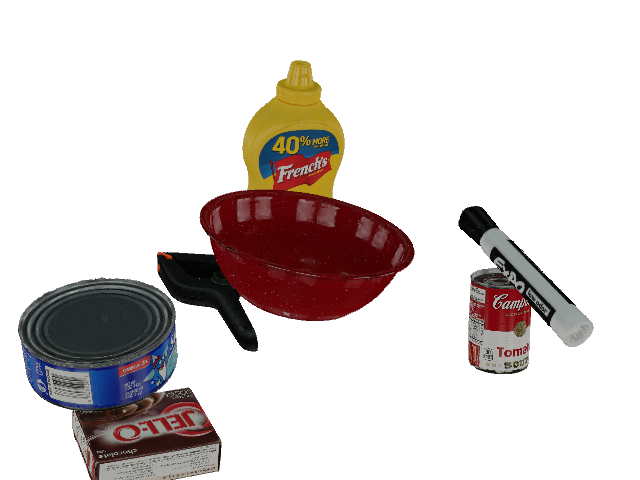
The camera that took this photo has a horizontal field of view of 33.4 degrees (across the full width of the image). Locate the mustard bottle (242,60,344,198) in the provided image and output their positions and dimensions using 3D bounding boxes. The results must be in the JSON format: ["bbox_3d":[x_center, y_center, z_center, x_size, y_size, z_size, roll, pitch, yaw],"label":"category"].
[{"bbox_3d":[-0.026,-0.075,1.004,0.096,0.192,0.058,-5,28,-20],"label":"mustard bottle"}]

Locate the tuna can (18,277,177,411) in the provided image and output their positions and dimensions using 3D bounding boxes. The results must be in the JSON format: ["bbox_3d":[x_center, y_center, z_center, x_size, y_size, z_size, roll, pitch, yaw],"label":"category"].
[{"bbox_3d":[-0.123,0.057,0.597,0.086,0.034,0.086,0,30,0],"label":"tuna can"}]

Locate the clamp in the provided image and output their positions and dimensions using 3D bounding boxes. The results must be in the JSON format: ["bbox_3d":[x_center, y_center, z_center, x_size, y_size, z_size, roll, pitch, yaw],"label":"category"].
[{"bbox_3d":[-0.109,0.059,1.214,0.210,0.036,0.164,15,28,23],"label":"clamp"}]

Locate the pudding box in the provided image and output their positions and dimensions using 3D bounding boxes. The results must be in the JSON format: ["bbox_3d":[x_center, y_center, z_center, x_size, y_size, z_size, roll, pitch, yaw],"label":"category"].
[{"bbox_3d":[-0.153,0.174,0.939,0.113,0.039,0.090,-8,26,-23],"label":"pudding box"}]

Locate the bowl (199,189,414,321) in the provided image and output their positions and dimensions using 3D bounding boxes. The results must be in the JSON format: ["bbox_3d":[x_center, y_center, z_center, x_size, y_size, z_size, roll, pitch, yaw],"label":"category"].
[{"bbox_3d":[-0.014,0.016,0.799,0.162,0.055,0.162,10,21,-4],"label":"bowl"}]

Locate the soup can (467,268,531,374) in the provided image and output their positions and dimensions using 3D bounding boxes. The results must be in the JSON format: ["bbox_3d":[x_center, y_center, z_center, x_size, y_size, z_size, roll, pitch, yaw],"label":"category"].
[{"bbox_3d":[0.198,0.088,1.178,0.068,0.102,0.068,0,15,0],"label":"soup can"}]

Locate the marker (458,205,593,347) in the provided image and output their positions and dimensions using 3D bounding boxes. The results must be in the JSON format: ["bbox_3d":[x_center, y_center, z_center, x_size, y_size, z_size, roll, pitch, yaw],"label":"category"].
[{"bbox_3d":[0.116,0.017,0.622,0.020,0.020,0.121,0,35,-30],"label":"marker"}]
